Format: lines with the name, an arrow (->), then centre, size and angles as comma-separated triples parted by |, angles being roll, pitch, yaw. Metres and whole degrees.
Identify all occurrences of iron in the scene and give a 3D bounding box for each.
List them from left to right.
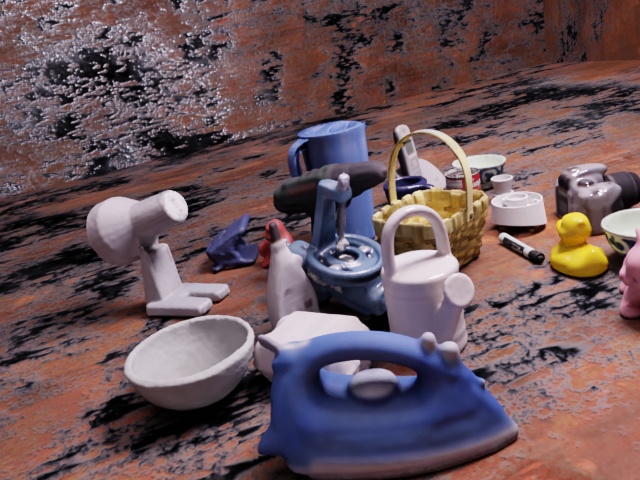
iron -> 0.061, 0.147, 0.577 | 0.258, 0.141, 0.118 | -7, 20, 11

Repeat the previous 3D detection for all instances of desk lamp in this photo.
desk lamp -> -0.288, 0.019, 1.012 | 0.202, 0.214, 0.118 | -2, 22, 24

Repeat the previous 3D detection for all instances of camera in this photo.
camera -> 0.509, -0.086, 1.028 | 0.137, 0.101, 0.143 | -11, 20, 0

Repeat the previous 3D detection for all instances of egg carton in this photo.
egg carton -> -0.008, 0.143, 0.732 | 0.149, 0.069, 0.107 | 1, 23, 30

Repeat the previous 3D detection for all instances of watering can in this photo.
watering can -> 0.133, 0.050, 0.725 | 0.101, 0.194, 0.172 | -27, 25, -37

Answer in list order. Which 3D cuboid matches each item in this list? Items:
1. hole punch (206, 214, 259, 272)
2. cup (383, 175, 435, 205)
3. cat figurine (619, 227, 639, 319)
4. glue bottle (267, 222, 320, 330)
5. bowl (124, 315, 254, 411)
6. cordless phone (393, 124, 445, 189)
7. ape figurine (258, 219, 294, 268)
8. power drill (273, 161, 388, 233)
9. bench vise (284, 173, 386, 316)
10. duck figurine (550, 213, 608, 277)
hole punch -> -0.184, 0.003, 1.180 | 0.101, 0.091, 0.108 | -10, 20, 4
cup -> 0.193, -0.077, 1.187 | 0.117, 0.095, 0.092 | 9, 28, 44
cat figurine -> 0.415, 0.034, 0.726 | 0.067, 0.118, 0.128 | -1, 22, 26
glue bottle -> -0.050, 0.054, 0.845 | 0.078, 0.173, 0.037 | -24, 23, -30
bowl -> -0.160, 0.168, 0.741 | 0.167, 0.075, 0.167 | -10, 20, 4
cordless phone -> 0.223, -0.183, 1.324 | 0.093, 0.185, 0.148 | 3, 24, 34
ape figurine -> -0.084, 0.004, 1.122 | 0.076, 0.092, 0.077 | -23, 23, -28
power drill -> 0.028, -0.032, 0.986 | 0.228, 0.209, 0.076 | 3, 24, 34
bench vise -> 0.003, 0.008, 0.873 | 0.206, 0.220, 0.122 | -2, 22, 25
duck figurine -> 0.392, 0.002, 0.873 | 0.077, 0.086, 0.104 | -12, 20, -3
